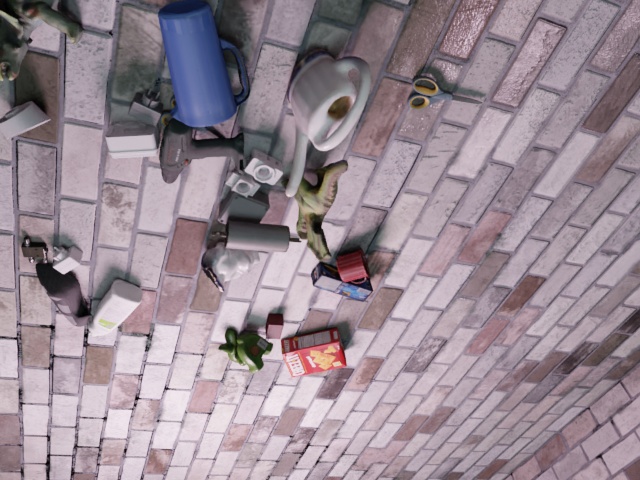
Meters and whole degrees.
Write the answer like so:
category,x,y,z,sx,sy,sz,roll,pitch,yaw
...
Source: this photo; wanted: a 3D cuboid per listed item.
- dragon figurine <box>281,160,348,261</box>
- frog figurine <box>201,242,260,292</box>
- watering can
category,x,y,z,sx,sy,sz,roll,pitch,yaw
dragon figurine,0.004,-0.066,1.313,0.123,0.410,0.242,-14,95,-17
frog figurine,-0.265,0.059,1.523,0.161,0.123,0.135,-41,125,-22
watering can,-0.015,-0.281,1.170,0.103,0.229,0.342,11,131,-41
